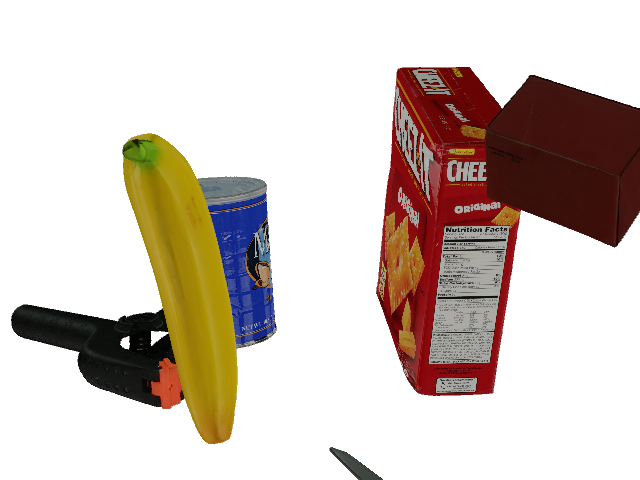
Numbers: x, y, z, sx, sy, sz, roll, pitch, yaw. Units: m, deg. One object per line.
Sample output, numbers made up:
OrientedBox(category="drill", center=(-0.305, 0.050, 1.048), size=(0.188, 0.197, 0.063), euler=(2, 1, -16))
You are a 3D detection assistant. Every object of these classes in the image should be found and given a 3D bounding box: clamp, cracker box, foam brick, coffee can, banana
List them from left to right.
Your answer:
OrientedBox(category="clamp", center=(-0.122, 0.070, 0.772), size=(0.164, 0.036, 0.210), euler=(-9, 15, -25))
OrientedBox(category="banana", center=(-0.076, 0.018, 0.573), size=(0.037, 0.198, 0.069), euler=(-3, 34, 14))
OrientedBox(category="coffee can", center=(-0.096, 0.019, 0.984), size=(0.103, 0.140, 0.103), euler=(-3, 14, 1))
OrientedBox(category="cracker box", center=(0.095, -0.010, 0.843), size=(0.072, 0.214, 0.164), euler=(-2, 28, -8))
OrientedBox(category="foam brick", center=(0.132, -0.043, 0.558), size=(0.078, 0.053, 0.051), euler=(25, 56, 29))

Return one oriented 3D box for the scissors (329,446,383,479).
OrientedBox(category="scissors", center=(0.086, 0.152, 0.528), size=(0.096, 0.016, 0.202), euler=(-2, 23, -23))
